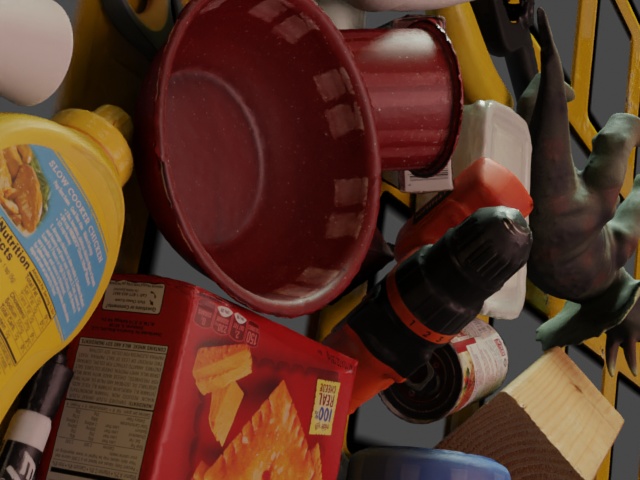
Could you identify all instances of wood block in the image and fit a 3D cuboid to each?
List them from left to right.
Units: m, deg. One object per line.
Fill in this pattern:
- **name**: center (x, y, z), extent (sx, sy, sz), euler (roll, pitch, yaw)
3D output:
- **wood block**: center (0.167, 0.159, 0.843), extent (0.091, 0.090, 0.205), euler (50, 20, 13)

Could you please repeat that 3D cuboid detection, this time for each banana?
- **banana**: center (0.123, -0.150, 0.865), extent (0.197, 0.037, 0.069), euler (57, 43, -45)

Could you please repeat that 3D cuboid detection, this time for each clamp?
- **clamp**: center (0.172, -0.194, 0.953), extent (0.209, 0.036, 0.164), euler (-4, 96, -62)

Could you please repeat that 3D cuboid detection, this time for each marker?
- **marker**: center (-0.128, 0.102, 0.436), extent (0.020, 0.020, 0.121), euler (49, 49, -50)

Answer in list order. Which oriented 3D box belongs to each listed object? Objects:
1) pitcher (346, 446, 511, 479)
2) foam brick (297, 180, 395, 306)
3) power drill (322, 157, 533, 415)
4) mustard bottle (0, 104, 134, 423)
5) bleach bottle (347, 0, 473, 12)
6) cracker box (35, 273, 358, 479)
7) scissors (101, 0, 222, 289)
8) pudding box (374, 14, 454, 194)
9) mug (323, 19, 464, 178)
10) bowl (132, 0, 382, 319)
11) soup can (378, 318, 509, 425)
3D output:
- **pitcher**: center (0.062, 0.256, 0.666), extent (0.144, 0.149, 0.243), euler (24, 66, -46)
- **foam brick**: center (-0.004, 0.001, 0.604), extent (0.078, 0.053, 0.051), euler (10, 46, -60)
- **power drill**: center (0.076, 0.014, 0.670), extent (0.057, 0.185, 0.187), euler (46, 34, -1)
- **mustard bottle**: center (-0.124, 0.008, 0.399), extent (0.191, 0.058, 0.096), euler (-59, 139, -42)
- **bleach bottle**: center (0.054, -0.197, 0.675), extent (0.250, 0.068, 0.102), euler (-30, 114, -65)
- **cracker box**: center (-0.060, 0.140, 0.507), extent (0.164, 0.072, 0.213), euler (34, 62, -56)
- **scissors**: center (-0.075, -0.072, 0.531), extent (0.096, 0.016, 0.202), euler (-6, 96, -59)
- **pudding box**: center (0.061, -0.091, 0.714), extent (0.090, 0.039, 0.113), euler (-116, -156, -81)
- **mug**: center (0.021, -0.074, 0.624), extent (0.081, 0.117, 0.093), euler (-5, 66, -22)
- **bowl**: center (-0.037, -0.042, 0.512), extent (0.161, 0.055, 0.162), euler (9, 79, -51)
- **soup can**: center (0.091, 0.093, 0.783), extent (0.102, 0.069, 0.068), euler (-3, 93, -61)
